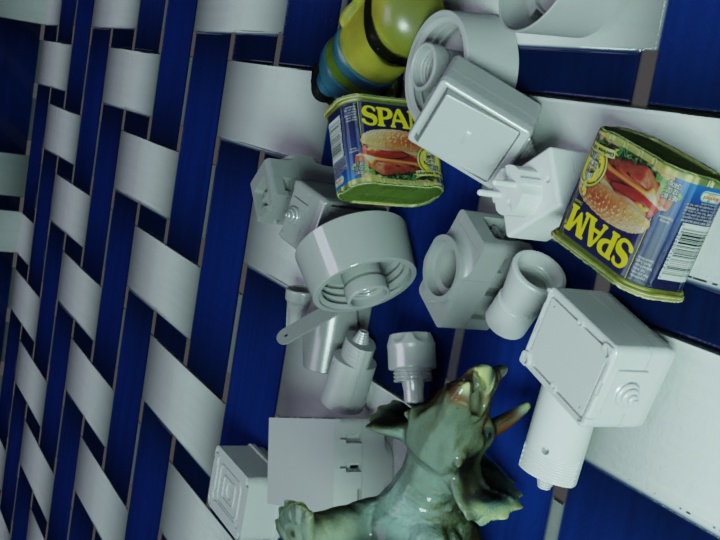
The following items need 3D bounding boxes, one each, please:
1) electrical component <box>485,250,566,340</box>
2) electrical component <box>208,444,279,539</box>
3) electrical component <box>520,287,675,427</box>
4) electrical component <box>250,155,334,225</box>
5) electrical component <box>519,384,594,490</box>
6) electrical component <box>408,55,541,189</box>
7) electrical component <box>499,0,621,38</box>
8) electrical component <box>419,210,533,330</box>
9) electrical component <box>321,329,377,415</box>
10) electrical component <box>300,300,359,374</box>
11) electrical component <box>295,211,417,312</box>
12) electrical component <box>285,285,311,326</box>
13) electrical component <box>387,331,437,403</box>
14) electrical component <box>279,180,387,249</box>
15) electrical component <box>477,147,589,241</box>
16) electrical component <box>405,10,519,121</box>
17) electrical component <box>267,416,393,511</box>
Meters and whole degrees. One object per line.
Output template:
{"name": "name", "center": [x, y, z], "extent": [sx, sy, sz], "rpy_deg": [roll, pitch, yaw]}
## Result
{"name": "electrical component", "center": [0.123, 0.022, 0.819], "extent": [0.065, 0.044, 0.044], "rpy_deg": [117, 145, -43]}
{"name": "electrical component", "center": [-0.124, 0.251, 1.222], "extent": [0.113, 0.057, 0.078], "rpy_deg": [27, 110, 60]}
{"name": "electrical component", "center": [0.163, 0.061, 0.715], "extent": [0.096, 0.061, 0.061], "rpy_deg": [52, 130, 52]}
{"name": "electrical component", "center": [-0.064, -0.083, 1.131], "extent": [0.050, 0.089, 0.055], "rpy_deg": [-52, 43, 46]}
{"name": "electrical component", "center": [0.141, 0.118, 0.765], "extent": [0.043, 0.043, 0.081], "rpy_deg": [38, 119, 57]}
{"name": "electrical component", "center": [0.095, -0.110, 0.839], "extent": [0.061, 0.096, 0.061], "rpy_deg": [-58, 2, 37]}
{"name": "electrical component", "center": [0.148, -0.217, 0.786], "extent": [0.099, 0.064, 0.099], "rpy_deg": [-17, 71, 60]}
{"name": "electrical component", "center": [0.089, 0.001, 0.869], "extent": [0.089, 0.056, 0.050], "rpy_deg": [-64, 35, 34]}
{"name": "electrical component", "center": [-0.007, 0.095, 1.045], "extent": [0.043, 0.043, 0.081], "rpy_deg": [46, 125, 54]}
{"name": "electrical component", "center": [-0.038, 0.060, 1.107], "extent": [0.079, 0.044, 0.077], "rpy_deg": [22, 104, 61]}
{"name": "electrical component", "center": [0.000, 0.000, 0.985], "extent": [0.108, 0.108, 0.060], "rpy_deg": [-49, 50, 47]}
{"name": "electrical component", "center": [-0.062, 0.043, 1.161], "extent": [0.040, 0.040, 0.046], "rpy_deg": [26, 114, 60]}
{"name": "electrical component", "center": [0.046, 0.086, 0.947], "extent": [0.043, 0.043, 0.062], "rpy_deg": [-19, 70, 60]}
{"name": "electrical component", "center": [-0.029, -0.046, 1.046], "extent": [0.061, 0.096, 0.061], "rpy_deg": [37, 115, 44]}
{"name": "electrical component", "center": [0.124, -0.057, 0.791], "extent": [0.066, 0.077, 0.047], "rpy_deg": [-35, 56, 55]}
{"name": "electrical component", "center": [0.078, -0.167, 0.910], "extent": [0.108, 0.060, 0.108], "rpy_deg": [-16, 72, 60]}
{"name": "electrical component", "center": [-0.032, 0.190, 1.056], "extent": [0.150, 0.062, 0.089], "rpy_deg": [-13, 74, 61]}
